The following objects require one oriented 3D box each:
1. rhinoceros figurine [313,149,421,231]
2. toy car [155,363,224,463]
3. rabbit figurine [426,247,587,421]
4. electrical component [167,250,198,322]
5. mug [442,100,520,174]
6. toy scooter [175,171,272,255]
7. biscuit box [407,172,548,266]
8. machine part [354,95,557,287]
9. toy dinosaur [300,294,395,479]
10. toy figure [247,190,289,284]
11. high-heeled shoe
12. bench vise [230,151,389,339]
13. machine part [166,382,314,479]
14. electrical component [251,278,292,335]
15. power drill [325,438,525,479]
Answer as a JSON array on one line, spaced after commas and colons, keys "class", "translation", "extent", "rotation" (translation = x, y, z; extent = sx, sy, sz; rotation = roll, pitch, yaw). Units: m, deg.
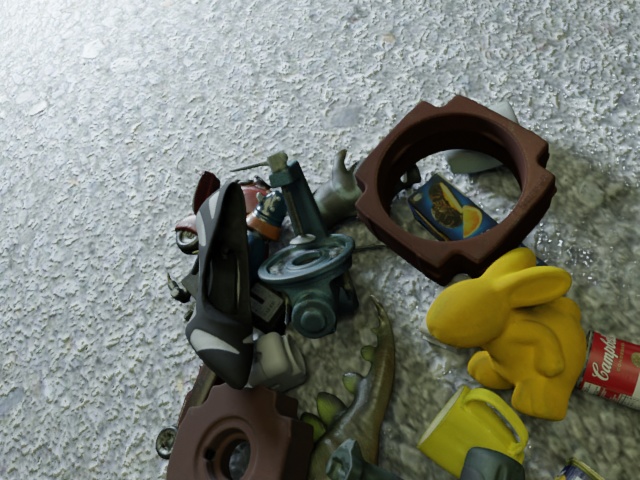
[{"class": "rhinoceros figurine", "translation": [0.052, -0.071, 0.781], "extent": [0.190, 0.073, 0.112], "rotation": [-25, 58, 5]}, {"class": "toy car", "translation": [-0.149, 0.202, 0.704], "extent": [0.053, 0.089, 0.202], "rotation": [16, 72, 25]}, {"class": "rabbit figurine", "translation": [0.197, 0.091, 0.563], "extent": [0.162, 0.173, 0.122], "rotation": [-61, 19, 13]}, {"class": "electrical component", "translation": [-0.181, 0.062, 0.809], "extent": [0.102, 0.045, 0.078], "rotation": [-39, 58, -3]}, {"class": "mug", "translation": [0.223, -0.146, 0.760], "extent": [0.107, 0.080, 0.110], "rotation": [-22, 51, 15]}, {"class": "toy scooter", "translation": [-0.143, -0.055, 0.835], "extent": [0.184, 0.075, 0.135], "rotation": [-10, 69, 17]}, {"class": "biscuit box", "translation": [0.204, 0.001, 0.700], "extent": [0.059, 0.062, 0.203], "rotation": [-41, 59, -2]}, {"class": "machine part", "translation": [0.161, -0.061, 0.658], "extent": [0.201, 0.087, 0.201], "rotation": [-47, 61, -7]}, {"class": "toy dinosaur", "translation": [0.013, 0.285, 0.602], "extent": [0.199, 0.105, 0.471], "rotation": [19, 67, 29]}, {"class": "toy figure", "translation": [-0.093, 0.000, 0.744], "extent": [0.058, 0.064, 0.154], "rotation": [21, 79, 54]}, {"class": "high-heeled shoe", "translation": [-0.102, 0.043, 0.640], "extent": [0.145, 0.086, 0.249], "rotation": [-57, 42, 21]}, {"class": "bench vise", "translation": [-0.011, 0.000, 0.667], "extent": [0.129, 0.240, 0.224], "rotation": [-12, 19, 22]}, {"class": "machine part", "translation": [-0.092, 0.243, 0.596], "extent": [0.179, 0.056, 0.179], "rotation": [-18, 52, 24]}, {"class": "electrical component", "translation": [-0.085, 0.085, 0.765], "extent": [0.119, 0.047, 0.075], "rotation": [34, 78, 28]}, {"class": "power drill", "translation": [0.088, 0.286, 0.477], "extent": [0.207, 0.086, 0.232], "rotation": [22, 71, 0]}]
